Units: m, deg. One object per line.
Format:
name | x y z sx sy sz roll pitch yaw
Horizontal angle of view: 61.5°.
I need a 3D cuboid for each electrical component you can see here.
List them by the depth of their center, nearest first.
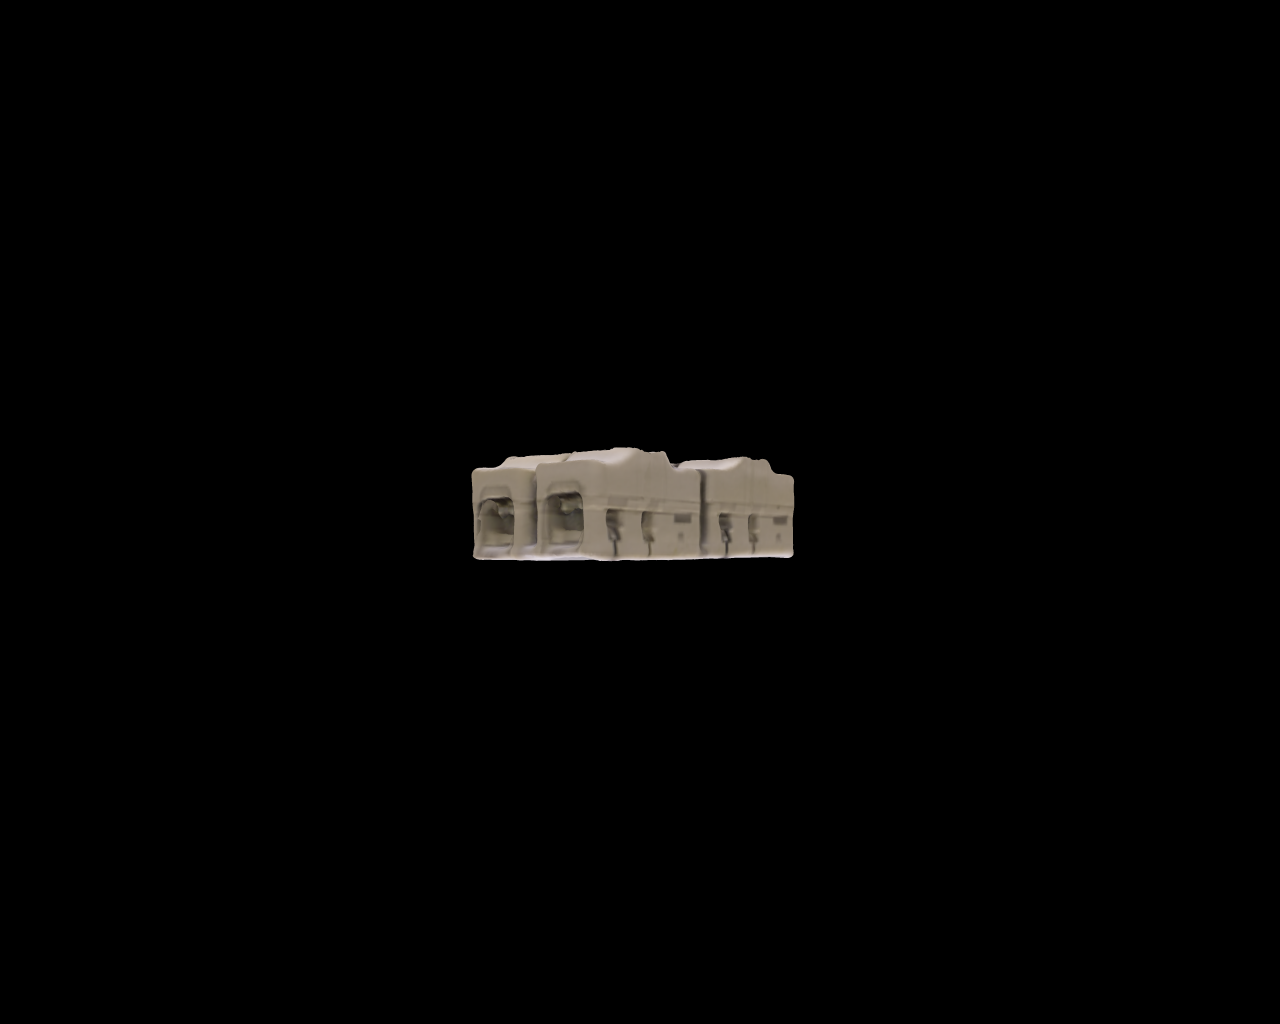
electrical component | 0.001 -0.003 0.650 0.105 0.060 0.186 -2 -3 43
